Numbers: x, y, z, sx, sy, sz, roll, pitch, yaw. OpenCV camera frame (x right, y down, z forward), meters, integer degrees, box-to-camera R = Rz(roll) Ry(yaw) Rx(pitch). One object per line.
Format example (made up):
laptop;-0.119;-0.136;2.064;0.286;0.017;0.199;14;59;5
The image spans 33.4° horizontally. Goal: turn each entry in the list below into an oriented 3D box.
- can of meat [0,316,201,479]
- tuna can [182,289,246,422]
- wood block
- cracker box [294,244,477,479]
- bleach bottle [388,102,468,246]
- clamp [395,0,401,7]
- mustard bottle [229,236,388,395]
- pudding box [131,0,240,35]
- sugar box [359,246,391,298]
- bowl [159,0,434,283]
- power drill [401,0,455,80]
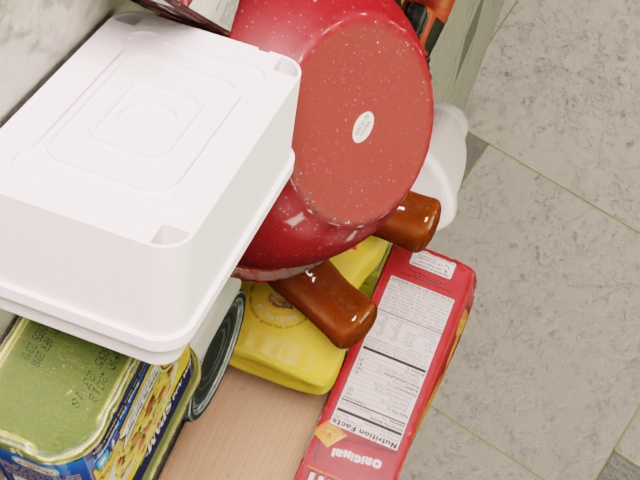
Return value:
can of meat;-0.091;0.060;0.433;0.084;0.057;0.102;93;18;-56
tuna can;-0.075;0.063;0.629;0.086;0.034;0.086;21;89;-82
wood block;-0.060;0.170;0.779;0.090;0.091;0.206;96;15;-60
cracker box;0.043;0.131;0.782;0.164;0.072;0.213;94;18;-62
bleach bottle;0.082;-0.070;0.883;0.068;0.103;0.250;67;24;-13
clamp;0.036;-0.137;0.871;0.164;0.036;0.210;-55;162;-51
mustard bottle;-0.005;0.001;0.722;0.058;0.096;0.191;86;25;-69
pudding box;-0.045;-0.125;0.368;0.113;0.039;0.090;-22;131;-81
sugar box;0.032;-0.017;0.938;0.176;0.093;0.048;-59;167;-52
bowl;0.000;-0.055;0.472;0.161;0.055;0.162;-13;109;-41
power drill;0.070;-0.172;0.749;0.184;0.057;0.188;1;112;-80
